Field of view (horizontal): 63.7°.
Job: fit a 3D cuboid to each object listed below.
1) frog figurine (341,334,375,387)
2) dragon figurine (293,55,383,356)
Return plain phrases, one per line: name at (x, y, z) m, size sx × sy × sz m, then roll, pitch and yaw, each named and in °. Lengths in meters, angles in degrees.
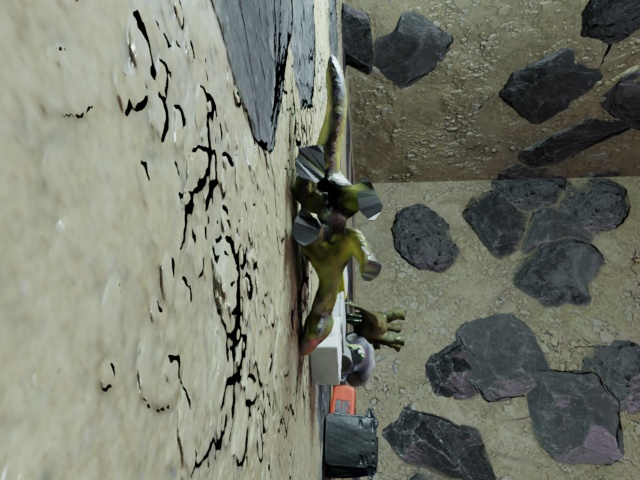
frog figurine at (0.096, 0.326, 1.392) m, size 0.157 × 0.122 × 0.140 m, roll 48°, pitch 21°, yaw -64°
dragon figurine at (0.002, -0.039, 0.772) m, size 0.239 × 0.122 × 0.416 m, roll 127°, pitch -33°, yaw -70°
